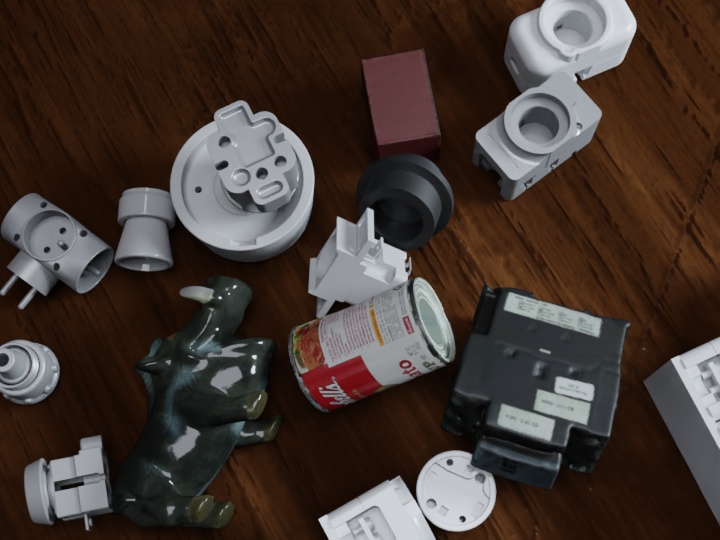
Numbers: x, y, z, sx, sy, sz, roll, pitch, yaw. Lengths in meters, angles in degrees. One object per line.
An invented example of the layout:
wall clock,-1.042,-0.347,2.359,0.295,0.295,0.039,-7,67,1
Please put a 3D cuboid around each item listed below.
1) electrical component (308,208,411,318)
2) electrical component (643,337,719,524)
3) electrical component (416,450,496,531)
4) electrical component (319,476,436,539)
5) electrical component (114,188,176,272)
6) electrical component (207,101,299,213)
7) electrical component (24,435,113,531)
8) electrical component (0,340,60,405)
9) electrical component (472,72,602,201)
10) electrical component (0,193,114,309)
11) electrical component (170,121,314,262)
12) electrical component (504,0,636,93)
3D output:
electrical component,0.000,0.000,0.804,0.064,0.081,0.042,22,35,-17
electrical component,0.270,0.124,0.749,0.062,0.089,0.150,-24,75,-5
electrical component,0.068,0.159,0.769,0.055,0.047,0.055,-1,74,2
electrical component,0.038,0.222,0.730,0.062,0.089,0.150,-29,75,-6
electrical component,-0.166,-0.031,0.833,0.045,0.045,0.055,0,74,2
electrical component,-0.074,-0.074,0.770,0.058,0.057,0.078,-26,75,-5
electrical component,-0.211,0.158,0.782,0.055,0.048,0.066,-10,74,-8
electrical component,-0.254,0.072,0.798,0.048,0.062,0.048,-1,74,2
electrical component,0.137,-0.105,0.836,0.089,0.055,0.050,-37,76,-8
electrical component,-0.245,-0.007,0.829,0.077,0.044,0.079,35,79,11
electrical component,-0.087,-0.058,0.829,0.108,0.060,0.108,-1,74,2
electrical component,0.167,-0.184,0.856,0.095,0.059,0.053,-23,75,-4
